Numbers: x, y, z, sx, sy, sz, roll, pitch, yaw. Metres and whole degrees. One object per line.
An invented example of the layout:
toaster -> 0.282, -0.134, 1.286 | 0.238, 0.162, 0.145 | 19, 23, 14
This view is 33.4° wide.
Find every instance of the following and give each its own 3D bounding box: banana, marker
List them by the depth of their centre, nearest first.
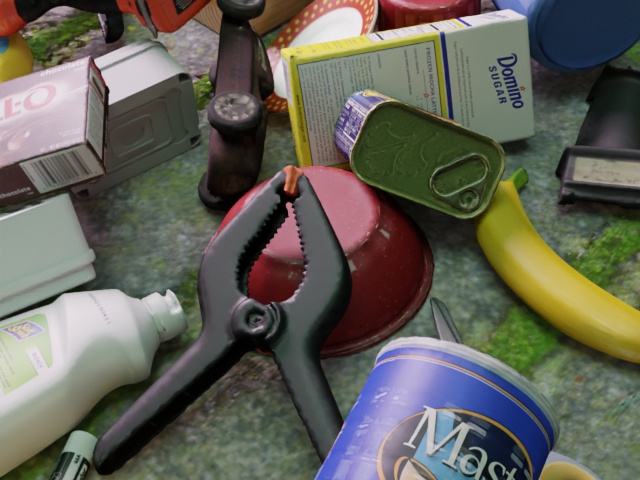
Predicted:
marker -> -0.154, 0.161, 0.594 | 0.020, 0.020, 0.121 | 7, 47, 13
banana -> 0.151, 0.015, 0.692 | 0.069, 0.037, 0.198 | -21, 47, -10

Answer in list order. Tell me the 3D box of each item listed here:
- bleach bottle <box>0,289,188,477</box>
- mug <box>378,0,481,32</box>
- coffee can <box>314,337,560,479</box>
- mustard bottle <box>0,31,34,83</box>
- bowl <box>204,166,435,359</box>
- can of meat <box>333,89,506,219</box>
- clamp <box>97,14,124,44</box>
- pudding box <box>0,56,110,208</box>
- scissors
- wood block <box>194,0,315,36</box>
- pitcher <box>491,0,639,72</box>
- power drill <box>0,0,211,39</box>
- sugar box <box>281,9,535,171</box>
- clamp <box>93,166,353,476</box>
bleach bottle -> -0.193, 0.098, 0.633 | 0.250, 0.068, 0.103 | -24, 48, -20
mug -> 0.085, -0.165, 0.848 | 0.093, 0.081, 0.117 | 5, 46, 11
coffee can -> 0.046, 0.134, 0.528 | 0.103, 0.103, 0.140 | 18, 58, 22
mustard bottle -> -0.285, -0.131, 0.871 | 0.096, 0.058, 0.191 | -11, 44, 10
bowl -> -0.005, 0.001, 0.712 | 0.162, 0.055, 0.162 | -3, 45, 3
can of meat -> 0.064, -0.062, 0.726 | 0.102, 0.057, 0.084 | 19, 12, -14
clamp -> -0.203, -0.235, 0.975 | 0.120, 0.039, 0.171 | 29, 44, 5
pudding box -> -0.199, -0.069, 0.714 | 0.113, 0.039, 0.090 | -14, 49, 6
scissors -> 0.114, 0.108, 0.619 | 0.096, 0.016, 0.201 | -3, 46, 7
wood block -> -0.024, -0.270, 0.959 | 0.205, 0.090, 0.091 | -36, 52, -26
pitcher -> 0.183, -0.244, 0.867 | 0.149, 0.145, 0.243 | -8, 48, -11
power drill -> -0.164, -0.222, 0.863 | 0.188, 0.057, 0.184 | 8, 45, 32
sugar box -> 0.065, -0.108, 0.783 | 0.176, 0.093, 0.048 | -11, 22, -7
clamp -> -0.044, 0.056, 0.632 | 0.165, 0.036, 0.210 | 2, 70, 11
